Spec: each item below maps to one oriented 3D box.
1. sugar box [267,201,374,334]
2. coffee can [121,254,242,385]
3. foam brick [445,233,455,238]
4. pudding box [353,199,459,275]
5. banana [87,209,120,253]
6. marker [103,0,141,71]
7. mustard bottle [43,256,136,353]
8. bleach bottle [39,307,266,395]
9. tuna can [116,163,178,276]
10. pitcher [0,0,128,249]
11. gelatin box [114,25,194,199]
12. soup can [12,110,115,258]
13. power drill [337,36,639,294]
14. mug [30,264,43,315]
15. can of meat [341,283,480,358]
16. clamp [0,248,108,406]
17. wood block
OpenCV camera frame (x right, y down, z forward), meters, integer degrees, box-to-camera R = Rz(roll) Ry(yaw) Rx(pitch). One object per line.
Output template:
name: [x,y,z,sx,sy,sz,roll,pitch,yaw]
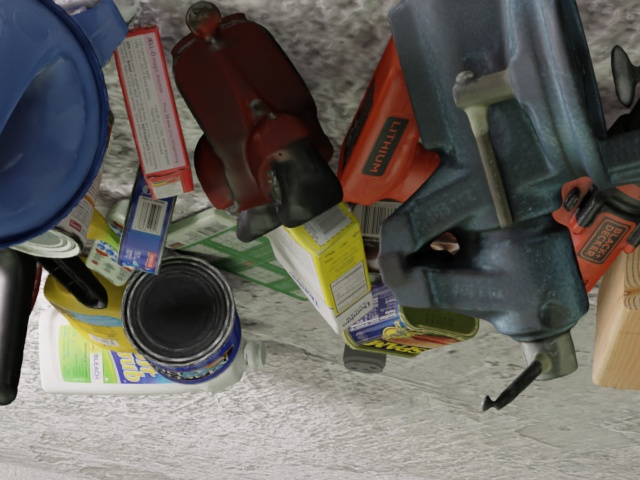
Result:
sugar box: [-0.005,0.001,0.807,0.048,0.093,0.176,-37,159,-6]
coffee can: [-0.128,0.079,1.011,0.103,0.103,0.140,8,166,0]
foam brick: [0.127,-0.030,0.729,0.051,0.053,0.078,20,155,-26]
pudding box: [0.081,0.001,0.844,0.113,0.039,0.090,6,159,6]
banana: [-0.257,-0.010,0.916,0.198,0.069,0.037,-3,-161,29]
marker: [-0.132,-0.119,0.647,0.020,0.020,0.121,16,158,-19]
mustard bottle: [-0.228,0.061,1.088,0.096,0.058,0.191,14,160,11]
bleach bottle: [-0.186,0.122,1.199,0.251,0.102,0.068,-3,178,10]
tuna can: [-0.129,-0.018,0.811,0.033,0.086,0.086,13,158,-8]
pitcher: [-0.222,-0.079,0.600,0.149,0.145,0.243,9,-179,-39]
gelatin box: [-0.100,-0.074,0.636,0.030,0.089,0.073,-14,175,-7]
soup can: [-0.186,-0.046,0.738,0.068,0.102,0.068,8,159,3]
power drill: [0.116,-0.053,0.618,0.187,0.057,0.185,20,128,-8]
mug: [-0.320,0.033,1.032,0.081,0.093,0.117,12,-164,6]
can of meat: [0.084,0.070,0.984,0.101,0.057,0.084,13,157,-35]
clamp: [-0.224,0.008,0.801,0.036,0.164,0.210,1,121,17]
wood block: [0.269,0.050,0.828,0.091,0.090,0.206,6,159,10]
